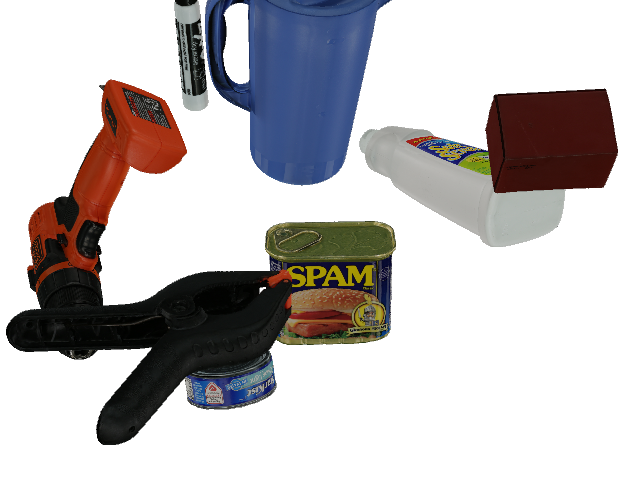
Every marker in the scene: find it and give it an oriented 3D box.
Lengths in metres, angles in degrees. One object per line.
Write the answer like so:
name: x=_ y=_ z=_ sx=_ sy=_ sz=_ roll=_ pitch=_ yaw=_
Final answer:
marker: x=-0.092 y=-0.142 z=0.747 sx=0.020 sy=0.020 sz=0.121 roll=0 pitch=-42 yaw=-1

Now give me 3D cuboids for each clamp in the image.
clamp: x=-0.081 y=0.059 z=0.614 sx=0.171 sy=0.039 sz=0.120 roll=-16 pitch=41 yaw=-26

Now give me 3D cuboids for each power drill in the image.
power drill: x=-0.177 y=-0.020 z=0.859 sx=0.057 sy=0.188 sz=0.184 roll=19 pitch=26 yaw=-34

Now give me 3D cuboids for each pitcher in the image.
pitcher: x=-0.026 y=-0.176 z=1.107 sx=0.149 sy=0.243 sz=0.144 roll=29 pitch=50 yaw=19

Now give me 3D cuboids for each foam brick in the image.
foam brick: x=0.157 y=-0.068 z=0.728 sx=0.078 sy=0.051 sz=0.053 roll=-2 pitch=-24 yaw=0

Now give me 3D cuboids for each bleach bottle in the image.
bleach bottle: x=0.118 y=-0.067 z=1.056 sx=0.102 sy=0.068 sz=0.251 roll=-12 pitch=25 yaw=-33

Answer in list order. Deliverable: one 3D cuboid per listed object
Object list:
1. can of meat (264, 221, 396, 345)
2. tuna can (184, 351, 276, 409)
can of meat: x=0.008 y=0.035 z=0.852 sx=0.102 sy=0.084 sz=0.057 roll=-1 pitch=29 yaw=0
tuna can: x=-0.086 y=0.127 z=1.008 sx=0.086 sy=0.034 sz=0.086 roll=-7 pitch=14 yaw=2
